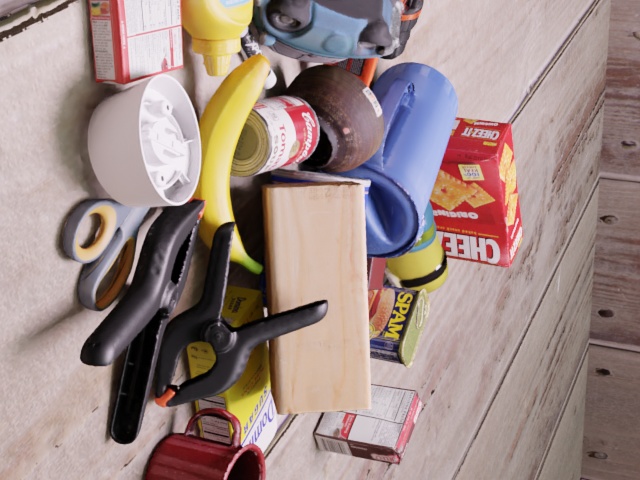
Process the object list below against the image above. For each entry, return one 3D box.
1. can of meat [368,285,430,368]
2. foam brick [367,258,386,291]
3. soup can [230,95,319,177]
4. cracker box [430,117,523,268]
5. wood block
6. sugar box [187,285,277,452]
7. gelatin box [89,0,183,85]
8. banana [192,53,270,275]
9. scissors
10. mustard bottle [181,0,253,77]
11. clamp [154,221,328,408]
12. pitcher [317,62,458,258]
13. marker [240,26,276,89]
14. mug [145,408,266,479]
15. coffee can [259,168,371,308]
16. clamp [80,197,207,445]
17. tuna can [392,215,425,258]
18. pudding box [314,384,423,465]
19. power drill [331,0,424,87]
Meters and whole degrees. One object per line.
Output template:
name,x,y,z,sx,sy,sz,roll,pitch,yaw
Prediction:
can of meat,0.086,0.107,1.376,0.057,0.084,0.102,65,40,-52
foam brick,0.049,0.020,1.298,0.051,0.053,0.078,4,94,-67
soup can,-0.052,-0.098,1.000,0.102,0.069,0.068,-25,120,-62
cracker box,0.178,-0.065,1.428,0.072,0.164,0.213,-60,149,-36
wood block,-0.005,0.050,1.001,0.091,0.090,0.206,-139,-134,-81
sugar box,-0.083,0.143,1.041,0.093,0.048,0.176,-53,142,-50
gelatin box,-0.140,-0.163,0.819,0.089,0.030,0.073,-36,129,-60
banana,-0.082,-0.066,0.942,0.037,0.069,0.198,-120,-149,-70
scissors,-0.151,-0.040,0.853,0.096,0.016,0.201,61,43,-56
mustard bottle,-0.088,-0.231,0.879,0.096,0.058,0.192,-46,139,-62
clamp,-0.077,0.083,0.935,0.171,0.120,0.039,-58,177,6
pitcher,0.083,-0.110,1.237,0.145,0.149,0.242,47,43,-20
marker,-0.068,-0.183,0.994,0.121,0.020,0.020,59,45,-57
mug,-0.104,0.211,0.969,0.093,0.082,0.117,9,90,-67
coffee can,-0.007,0.001,1.095,0.102,0.103,0.140,-4,102,-67
clamp,-0.138,0.046,0.859,0.164,0.036,0.210,91,15,-65
tuna can,0.087,-0.023,1.330,0.033,0.086,0.086,-45,138,-56
pudding box,0.060,0.223,1.319,0.090,0.114,0.039,-62,148,-37
power drill,0.064,-0.235,1.158,0.184,0.057,0.187,102,15,-48
